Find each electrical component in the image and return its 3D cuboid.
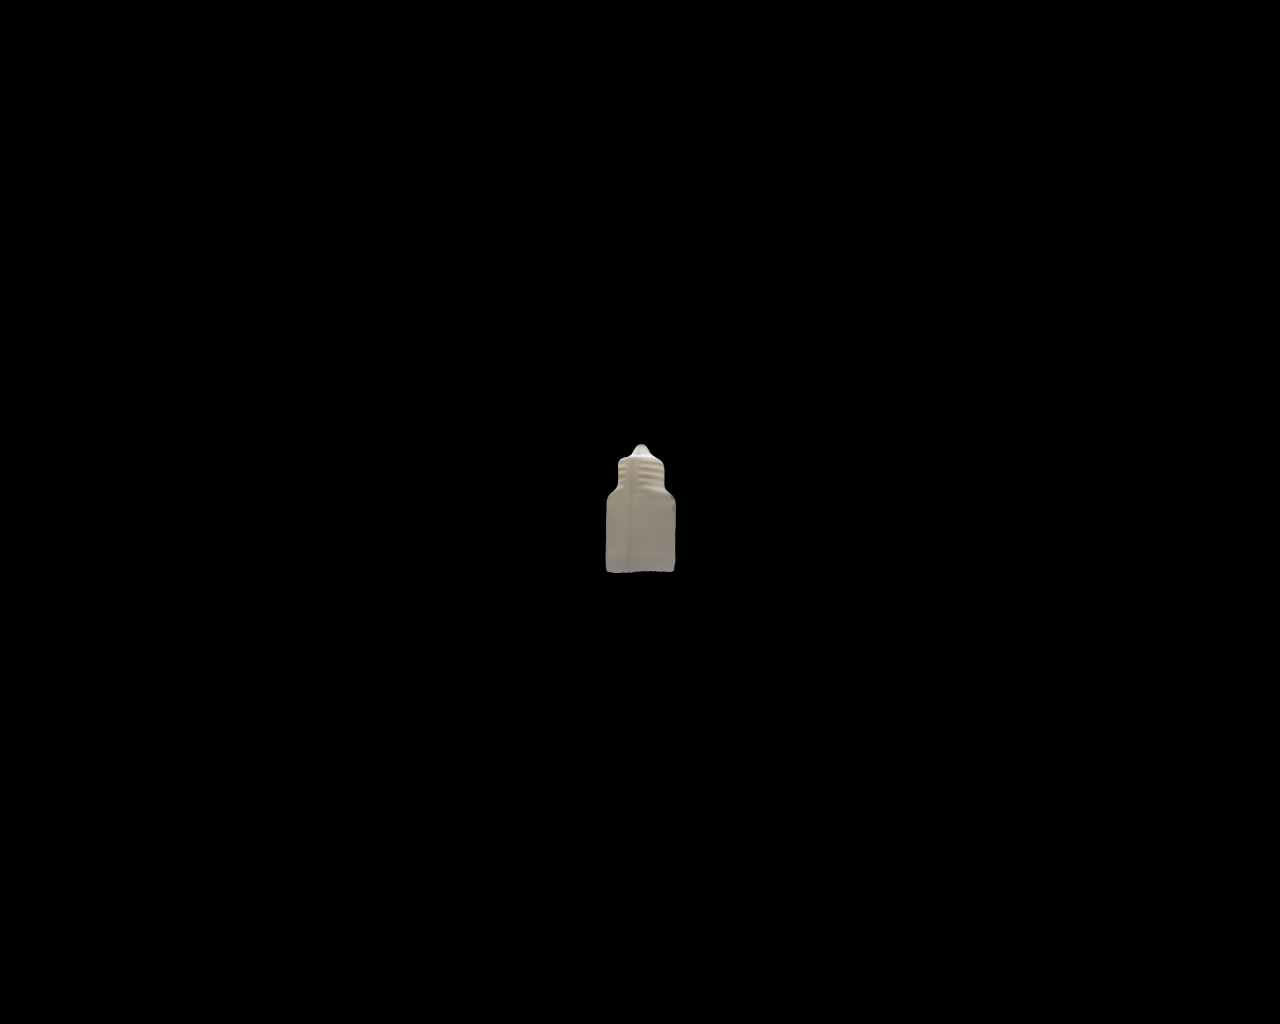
[{"bbox_3d":[0.001,-0.003,0.650,0.043,0.081,0.043,0,-3,0],"label":"electrical component"}]
